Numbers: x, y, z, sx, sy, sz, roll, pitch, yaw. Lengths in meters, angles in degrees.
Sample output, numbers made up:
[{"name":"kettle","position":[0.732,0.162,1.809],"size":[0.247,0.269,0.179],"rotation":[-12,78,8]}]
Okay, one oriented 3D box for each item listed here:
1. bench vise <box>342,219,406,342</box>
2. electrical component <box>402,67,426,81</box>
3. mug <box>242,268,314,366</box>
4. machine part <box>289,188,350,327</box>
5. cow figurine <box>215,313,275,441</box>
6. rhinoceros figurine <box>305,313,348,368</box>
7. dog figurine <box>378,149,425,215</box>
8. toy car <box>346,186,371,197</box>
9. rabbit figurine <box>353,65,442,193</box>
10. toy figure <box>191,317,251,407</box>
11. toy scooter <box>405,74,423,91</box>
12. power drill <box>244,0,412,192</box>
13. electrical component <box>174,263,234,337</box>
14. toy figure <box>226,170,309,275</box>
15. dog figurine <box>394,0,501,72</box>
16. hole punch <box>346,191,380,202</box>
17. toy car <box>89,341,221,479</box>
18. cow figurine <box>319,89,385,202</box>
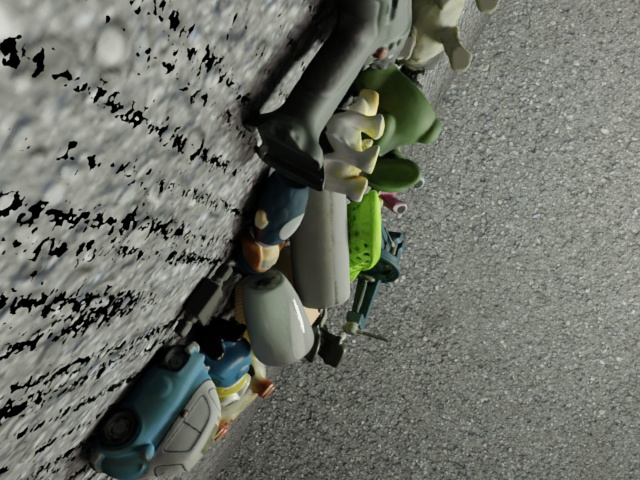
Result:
[{"name":"bench vise","position":[0.092,0.072,1.006],"size":[0.223,0.129,0.240],"rotation":[78,28,-60]},{"name":"electrical component","position":[0.182,-0.319,1.064],"size":[0.078,0.045,0.102],"rotation":[-54,172,-22]},{"name":"mug","position":[-0.061,0.086,0.680],"size":[0.081,0.110,0.107],"rotation":[-21,123,-15]},{"name":"machine part","position":[-0.001,-0.002,0.689],"size":[0.079,0.079,0.243],"rotation":[-47,136,-60]},{"name":"cow figurine","position":[-0.132,0.202,0.848],"size":[0.195,0.127,0.085],"rotation":[-43,169,-13]},{"name":"rhinoceros figurine","position":[-0.040,0.156,0.935],"size":[0.112,0.190,0.073],"rotation":[-17,136,-62]},{"name":"dog figurine","position":[0.127,-0.158,1.186],"size":[0.219,0.191,0.108],"rotation":[-108,-145,-51]},{"name":"toy car","position":[0.070,-0.142,0.832],"size":[0.202,0.089,0.053],"rotation":[-58,170,-22]},{"name":"rabbit figurine","position":[0.072,-0.133,0.751],"size":[0.170,0.159,0.121],"rotation":[-43,-178,-2]},{"name":"toy figure","position":[-0.135,0.162,0.724],"size":[0.082,0.089,0.180],"rotation":[-16,145,-17]},{"name":"toy scooter","position":[0.129,-0.230,0.962],"size":[0.135,0.075,0.184],"rotation":[-60,178,20]},{"name":"power drill","position":[0.022,-0.151,0.498],"size":[0.207,0.086,0.232],"rotation":[-54,171,-6]},{"name":"electrical component","position":[-0.129,0.071,0.605],"size":[0.094,0.021,0.063],"rotation":[-57,174,-21]},{"name":"toy figure","position":[-0.062,-0.010,0.617],"size":[0.064,0.058,0.154],"rotation":[-1,134,-36]},{"name":"dog figurine","position":[0.144,-0.309,0.711],"size":[0.191,0.121,0.172],"rotation":[-91,-157,-67]},{"name":"hole punch","position":[0.075,-0.117,1.009],"size":[0.142,0.092,0.116],"rotation":[-65,175,25]},{"name":"toy car","position":[-0.163,0.199,0.589],"size":[0.161,0.103,0.109],"rotation":[-53,172,-29]},{"name":"cow figurine","position":[0.021,-0.125,0.621],"size":[0.167,0.098,0.068],"rotation":[-79,-174,-46]}]
